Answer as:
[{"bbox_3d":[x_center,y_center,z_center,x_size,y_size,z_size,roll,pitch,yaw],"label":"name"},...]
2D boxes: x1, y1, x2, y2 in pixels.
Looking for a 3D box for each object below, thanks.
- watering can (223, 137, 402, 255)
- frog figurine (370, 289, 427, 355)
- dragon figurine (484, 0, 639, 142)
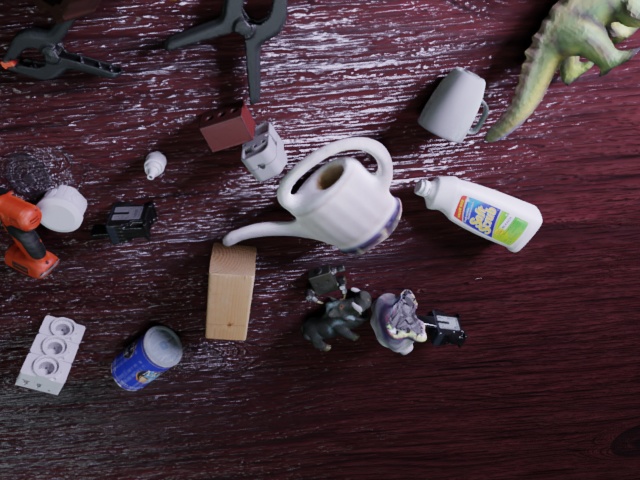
[{"bbox_3d":[0.003,-0.048,0.955,0.344,0.106,0.221,-36,124,23],"label":"watering can"},{"bbox_3d":[0.166,0.193,1.175,0.124,0.138,0.157,-33,171,-19],"label":"frog figurine"},{"bbox_3d":[0.351,-0.343,0.747,0.405,0.125,0.241,-39,107,23],"label":"dragon figurine"}]
